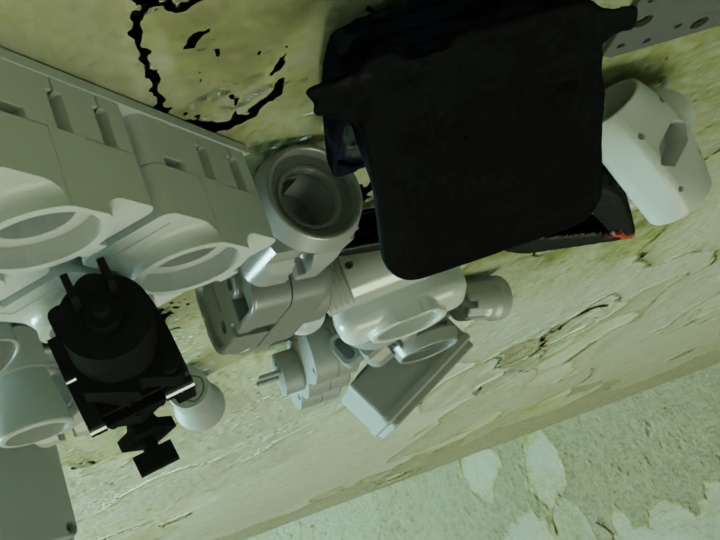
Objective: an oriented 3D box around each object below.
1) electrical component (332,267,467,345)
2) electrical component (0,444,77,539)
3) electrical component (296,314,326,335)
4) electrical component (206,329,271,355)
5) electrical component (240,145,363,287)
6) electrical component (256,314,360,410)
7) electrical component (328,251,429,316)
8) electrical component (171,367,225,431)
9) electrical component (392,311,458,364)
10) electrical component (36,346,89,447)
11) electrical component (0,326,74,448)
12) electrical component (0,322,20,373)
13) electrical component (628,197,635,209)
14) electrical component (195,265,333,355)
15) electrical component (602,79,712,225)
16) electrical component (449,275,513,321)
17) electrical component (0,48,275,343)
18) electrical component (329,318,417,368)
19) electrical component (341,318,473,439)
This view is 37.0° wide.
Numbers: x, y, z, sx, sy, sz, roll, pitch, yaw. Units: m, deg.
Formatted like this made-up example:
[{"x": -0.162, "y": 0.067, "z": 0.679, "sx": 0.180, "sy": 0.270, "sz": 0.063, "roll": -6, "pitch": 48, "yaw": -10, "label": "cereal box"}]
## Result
[{"x": 0.024, "y": 0.014, "z": 0.760, "sx": 0.095, "sy": 0.059, "sz": 0.053, "roll": -21, "pitch": 164, "yaw": -3, "label": "electrical component"}, {"x": -0.262, "y": 0.149, "z": 0.745, "sx": 0.056, "sy": 0.108, "sz": 0.109, "roll": -26, "pitch": 164, "yaw": 24, "label": "electrical component"}, {"x": -0.041, "y": 0.031, "z": 0.777, "sx": 0.035, "sy": 0.035, "sz": 0.061, "roll": -22, "pitch": 167, "yaw": 1, "label": "electrical component"}, {"x": -0.080, "y": 0.039, "z": 0.747, "sx": 0.040, "sy": 0.040, "sz": 0.046, "roll": -24, "pitch": 170, "yaw": 9, "label": "electrical component"}, {"x": -0.034, "y": -0.028, "z": 0.549, "sx": 0.078, "sy": 0.058, "sz": 0.057, "roll": -12, "pitch": 164, "yaw": -31, "label": "electrical component"}, {"x": -0.051, "y": 0.083, "z": 0.904, "sx": 0.074, "sy": 0.052, "sz": 0.138, "roll": -17, "pitch": 164, "yaw": -17, "label": "electrical component"}, {"x": 0.000, "y": 0.000, "z": 0.712, "sx": 0.081, "sy": 0.043, "sz": 0.043, "roll": -22, "pitch": 164, "yaw": 1, "label": "electrical component"}, {"x": -0.137, "y": 0.104, "z": 0.887, "sx": 0.044, "sy": 0.044, "sz": 0.065, "roll": -20, "pitch": 160, "yaw": -6, "label": "electrical component"}, {"x": 0.046, "y": 0.041, "z": 0.884, "sx": 0.058, "sy": 0.057, "sz": 0.078, "roll": -18, "pitch": 164, "yaw": -12, "label": "electrical component"}, {"x": -0.199, "y": 0.081, "z": 0.699, "sx": 0.078, "sy": 0.058, "sz": 0.057, "roll": -18, "pitch": 167, "yaw": -12, "label": "electrical component"}, {"x": -0.198, "y": 0.066, "z": 0.630, "sx": 0.044, "sy": 0.065, "sz": 0.044, "roll": -20, "pitch": 164, "yaw": -6, "label": "electrical component"}, {"x": -0.230, "y": 0.040, "z": 0.552, "sx": 0.099, "sy": 0.064, "sz": 0.099, "roll": -34, "pitch": 171, "yaw": -6, "label": "electrical component"}, {"x": 0.182, "y": -0.063, "z": 0.746, "sx": 0.040, "sy": 0.040, "sz": 0.078, "roll": -9, "pitch": 160, "yaw": -38, "label": "electrical component"}, {"x": -0.056, "y": 0.009, "z": 0.649, "sx": 0.059, "sy": 0.053, "sz": 0.095, "roll": -13, "pitch": 162, "yaw": -27, "label": "electrical component"}, {"x": 0.173, "y": -0.080, "z": 0.632, "sx": 0.043, "sy": 0.077, "sz": 0.079, "roll": -17, "pitch": -148, "yaw": 52, "label": "electrical component"}, {"x": 0.104, "y": 0.026, "z": 0.944, "sx": 0.046, "sy": 0.040, "sz": 0.040, "roll": -5, "pitch": 158, "yaw": -33, "label": "electrical component"}, {"x": -0.128, "y": -0.020, "z": 0.446, "sx": 0.105, "sy": 0.060, "sz": 0.186, "roll": -27, "pitch": 163, "yaw": 20, "label": "electrical component"}, {"x": 0.010, "y": 0.036, "z": 0.816, "sx": 0.078, "sy": 0.058, "sz": 0.057, "roll": -40, "pitch": 162, "yaw": -6, "label": "electrical component"}, {"x": 0.040, "y": 0.093, "z": 0.971, "sx": 0.108, "sy": 0.056, "sz": 0.108, "roll": -45, "pitch": 173, "yaw": -13, "label": "electrical component"}]
